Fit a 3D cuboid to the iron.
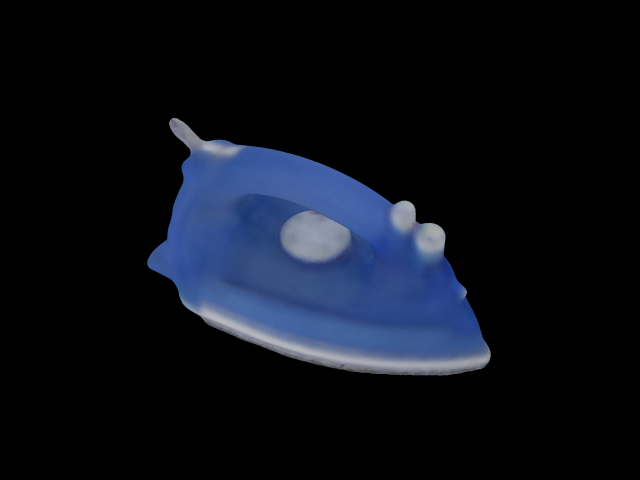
[{"bbox_3d":[0.004,0.001,0.400,0.257,0.141,0.119,17,48,17],"label":"iron"}]
